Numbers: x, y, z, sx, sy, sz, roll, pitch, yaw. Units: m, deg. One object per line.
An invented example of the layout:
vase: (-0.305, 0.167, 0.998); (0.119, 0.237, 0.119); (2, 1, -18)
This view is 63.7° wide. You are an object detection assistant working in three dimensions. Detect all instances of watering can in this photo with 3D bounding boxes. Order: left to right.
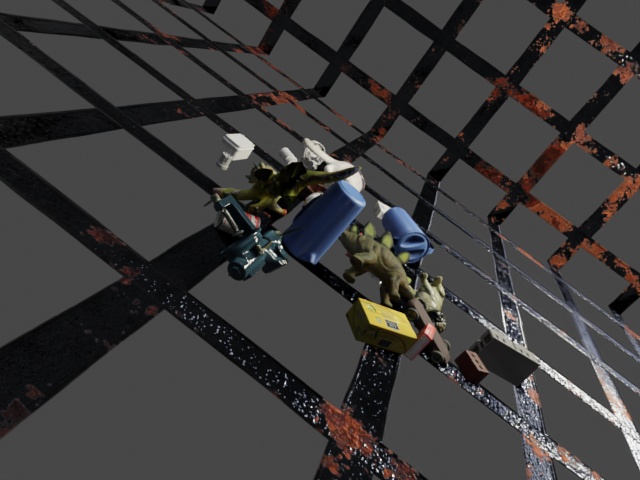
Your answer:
watering can: (0.071, -0.285, 2.123); (0.348, 0.103, 0.226); (56, 26, 3)

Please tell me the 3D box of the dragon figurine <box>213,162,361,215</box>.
dragon figurine: (-0.099, -0.161, 1.463); (0.411, 0.121, 0.244); (-10, 10, -6)

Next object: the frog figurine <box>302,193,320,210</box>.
frog figurine: (0.005, -0.084, 1.676); (0.136, 0.122, 0.161); (52, 8, -11)
